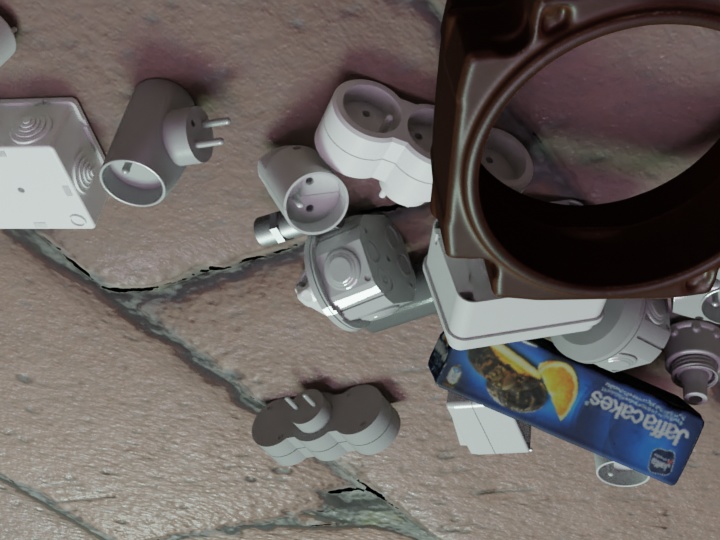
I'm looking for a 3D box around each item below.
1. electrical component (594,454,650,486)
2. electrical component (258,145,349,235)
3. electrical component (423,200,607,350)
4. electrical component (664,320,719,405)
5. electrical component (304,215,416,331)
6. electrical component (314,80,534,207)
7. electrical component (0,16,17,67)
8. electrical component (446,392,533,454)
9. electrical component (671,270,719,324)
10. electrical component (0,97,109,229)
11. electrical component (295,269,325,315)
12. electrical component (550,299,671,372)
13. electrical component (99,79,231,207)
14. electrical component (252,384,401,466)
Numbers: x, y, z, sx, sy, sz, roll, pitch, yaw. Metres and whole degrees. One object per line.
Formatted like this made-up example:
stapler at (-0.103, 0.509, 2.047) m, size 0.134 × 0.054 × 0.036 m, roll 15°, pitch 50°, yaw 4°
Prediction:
electrical component at (0.211, 0.125, 0.884) m, size 0.043 × 0.077 × 0.079 m, roll -12°, pitch 137°, yaw 27°
electrical component at (-0.040, -0.059, 0.717) m, size 0.043 × 0.081 × 0.043 m, roll -9°, pitch 118°, yaw -16°
electrical component at (0.106, 0.004, 0.732) m, size 0.113 × 0.078 × 0.057 m, roll -8°, pitch 142°, yaw -11°
electrical component at (0.254, 0.072, 0.819) m, size 0.048 × 0.062 × 0.048 m, roll 7°, pitch 142°, yaw 5°
electrical component at (0.000, 0.000, 0.776) m, size 0.051 × 0.080 × 0.080 m, roll -22°, pitch 132°, yaw 27°
electrical component at (0.036, -0.066, 0.705) m, size 0.138 × 0.052 × 0.073 m, roll 19°, pitch 142°, yaw -10°
electrical component at (-0.251, -0.133, 0.675) m, size 0.040 × 0.078 × 0.040 m, roll 19°, pitch 142°, yaw 15°
electrical component at (0.105, 0.104, 0.895) m, size 0.061 × 0.061 × 0.096 m, roll -6°, pitch 139°, yaw 21°
electrical component at (0.255, -0.003, 0.738) m, size 0.077 × 0.044 × 0.079 m, roll 0°, pitch 140°, yaw 13°
electrical component at (-0.233, -0.073, 0.764) m, size 0.100 × 0.048 × 0.099 m, roll 1°, pitch 141°, yaw 13°
electrical component at (-0.019, 0.021, 0.843) m, size 0.061 × 0.035 × 0.035 m, roll 31°, pitch 138°, yaw -27°
electrical component at (0.179, 0.032, 0.772) m, size 0.051 × 0.080 × 0.080 m, roll 24°, pitch 142°, yaw -38°
electrical component at (-0.122, -0.085, 0.698) m, size 0.079 × 0.077 × 0.043 m, roll -5°, pitch 139°, yaw 20°
electrical component at (-0.040, 0.133, 0.974) m, size 0.138 × 0.052 × 0.073 m, roll -13°, pitch 136°, yaw 27°
